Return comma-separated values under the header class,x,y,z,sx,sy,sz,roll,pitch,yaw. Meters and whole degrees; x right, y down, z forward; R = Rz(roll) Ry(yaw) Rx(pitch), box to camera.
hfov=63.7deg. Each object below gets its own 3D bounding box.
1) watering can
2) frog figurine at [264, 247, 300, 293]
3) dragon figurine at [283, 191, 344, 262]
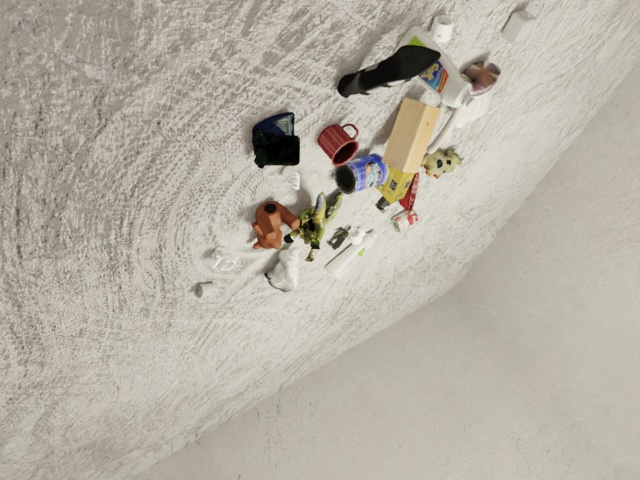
class,x,y,z,sx,sy,sz,roll,pitch,yaw
watering can,0.473,-0.437,1.669,0.351,0.105,0.220,-45,159,-18
frog figurine,-0.110,0.098,1.805,0.159,0.122,0.138,-51,-173,6
dragon figurine,0.005,-0.083,1.657,0.248,0.122,0.401,-54,176,-39
